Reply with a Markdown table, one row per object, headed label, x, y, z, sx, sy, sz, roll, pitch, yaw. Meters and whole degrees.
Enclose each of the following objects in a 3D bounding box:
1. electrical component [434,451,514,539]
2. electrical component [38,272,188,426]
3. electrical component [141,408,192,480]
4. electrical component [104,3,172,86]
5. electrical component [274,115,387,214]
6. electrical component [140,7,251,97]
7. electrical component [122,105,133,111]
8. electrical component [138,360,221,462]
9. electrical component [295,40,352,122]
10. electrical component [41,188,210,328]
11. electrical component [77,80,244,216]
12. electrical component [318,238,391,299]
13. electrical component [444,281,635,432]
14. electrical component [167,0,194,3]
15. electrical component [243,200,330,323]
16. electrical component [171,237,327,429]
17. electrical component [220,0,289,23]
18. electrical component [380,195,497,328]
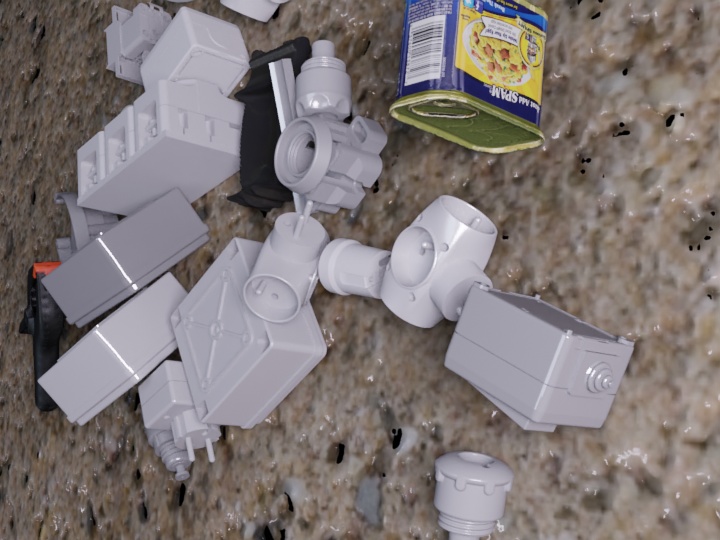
| label | x | y | z | sx | sy | sz | roll | pitch | yaw |
| --- | --- | --- | --- | --- | --- | --- | --- | --- | --- |
| electrical component | 0.065 | 0.143 | 0.646 | 0.048 | 0.048 | 0.062 | 15 | 100 | 50 |
| electrical component | -0.202 | 0.067 | 0.920 | 0.056 | 0.108 | 0.109 | 50 | 129 | -5 |
| electrical component | -0.159 | 0.141 | 0.910 | 0.040 | 0.040 | 0.078 | -46 | 51 | 33 |
| electrical component | -0.217 | -0.226 | 1.062 | 0.064 | 0.042 | 0.081 | -27 | 62 | 39 |
| electrical component | -0.026 | -0.081 | 0.793 | 0.078 | 0.057 | 0.058 | -53 | 47 | 27 |
| electrical component | -0.151 | -0.179 | 0.958 | 0.096 | 0.062 | 0.061 | -45 | 50 | 33 |
| electrical component | -0.201 | -0.131 | 1.017 | 0.040 | 0.046 | 0.040 | -15 | 70 | 47 |
| electrical component | -0.134 | 0.119 | 0.865 | 0.047 | 0.066 | 0.076 | -41 | 52 | 36 |
| electrical component | -0.028 | -0.144 | 0.821 | 0.043 | 0.043 | 0.062 | -19 | 65 | 46 |
| electrical component | -0.204 | -0.011 | 0.940 | 0.109 | 0.109 | 0.056 | -28 | 99 | 43 |
| electrical component | -0.174 | -0.104 | 0.945 | 0.150 | 0.089 | 0.061 | -27 | 62 | 43 |
| electrical component | 0.000 | 0.000 | 0.759 | 0.046 | 0.040 | 0.040 | 12 | 90 | 44 |
| electrical component | 0.103 | 0.054 | 0.608 | 0.096 | 0.062 | 0.061 | 30 | 104 | 48 |
| electrical component | -0.139 | -0.283 | 0.976 | 0.138 | 0.052 | 0.073 | -30 | 60 | 42 |
| electrical component | -0.048 | -0.014 | 0.777 | 0.077 | 0.044 | 0.079 | -66 | -3 | -51 |
| electrical component | -0.089 | 0.050 | 0.837 | 0.108 | 0.056 | 0.108 | -47 | 49 | 32 |
| electrical component | -0.075 | -0.247 | 0.900 | 0.079 | 0.043 | 0.077 | 40 | 111 | 46 |
| electrical component | 0.058 | 0.006 | 0.685 | 0.077 | 0.044 | 0.079 | -58 | 45 | 23 |
